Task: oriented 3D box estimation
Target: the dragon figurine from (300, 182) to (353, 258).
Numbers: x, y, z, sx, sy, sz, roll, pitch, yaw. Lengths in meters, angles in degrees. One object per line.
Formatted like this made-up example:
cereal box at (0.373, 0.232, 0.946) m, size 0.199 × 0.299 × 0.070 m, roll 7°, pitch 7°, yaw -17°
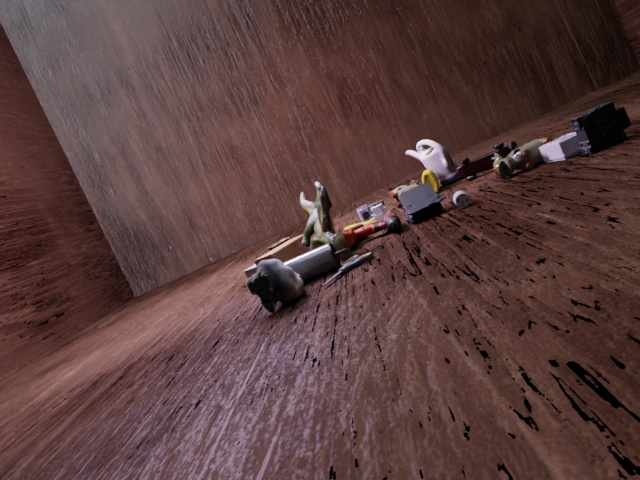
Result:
dragon figurine at (0.005, -0.083, 1.647) m, size 0.122 × 0.419 × 0.237 m, roll -10°, pitch -39°, yaw -19°

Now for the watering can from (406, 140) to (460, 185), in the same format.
watering can at (0.491, -0.337, 2.215) m, size 0.104 × 0.223 × 0.348 m, roll -43°, pitch 8°, yaw -4°

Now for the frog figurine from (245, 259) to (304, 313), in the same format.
frog figurine at (-0.094, 0.101, 1.319) m, size 0.138 × 0.121 × 0.161 m, roll 21°, pitch 23°, yaw 33°
